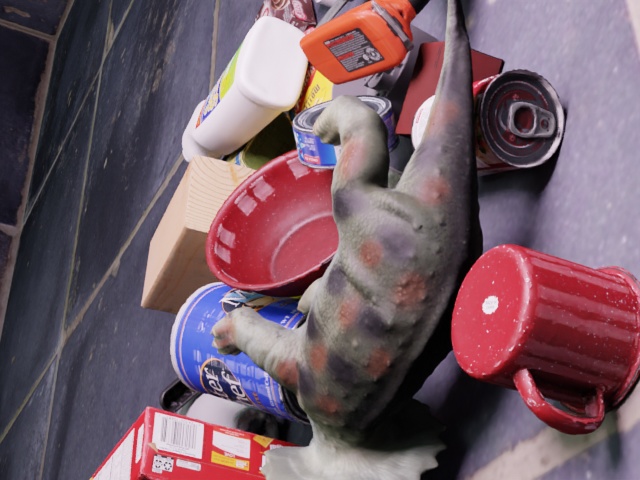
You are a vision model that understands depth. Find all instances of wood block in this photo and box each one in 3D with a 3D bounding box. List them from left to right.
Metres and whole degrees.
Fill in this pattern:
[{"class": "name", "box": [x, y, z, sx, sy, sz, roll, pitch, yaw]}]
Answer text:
[{"class": "wood block", "box": [-0.128, 0.004, 1.184, 0.206, 0.090, 0.091, 128, 151, -55]}]

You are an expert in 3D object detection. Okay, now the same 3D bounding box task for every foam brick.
[{"class": "foam brick", "box": [0.102, -0.113, 0.847, 0.053, 0.051, 0.078, 21, 95, 67]}]

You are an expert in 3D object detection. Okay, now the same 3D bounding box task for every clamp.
[{"class": "clamp", "box": [-0.080, 0.112, 1.080, 0.120, 0.039, 0.171, -8, 27, 26]}]

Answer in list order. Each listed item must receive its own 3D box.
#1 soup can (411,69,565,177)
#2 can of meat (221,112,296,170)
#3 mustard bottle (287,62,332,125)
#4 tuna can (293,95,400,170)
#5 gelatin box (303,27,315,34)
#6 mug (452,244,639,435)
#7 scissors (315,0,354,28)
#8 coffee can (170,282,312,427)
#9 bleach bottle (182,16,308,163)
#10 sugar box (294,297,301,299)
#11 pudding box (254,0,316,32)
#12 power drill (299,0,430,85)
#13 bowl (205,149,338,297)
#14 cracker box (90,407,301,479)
[{"class": "soup can", "box": [0.118, -0.081, 0.768, 0.102, 0.068, 0.068, -5, 71, 67]}, {"class": "can of meat", "box": [-0.072, -0.091, 1.206, 0.084, 0.057, 0.102, -35, 22, 54]}, {"class": "mustard bottle", "box": [0.005, -0.147, 1.089, 0.096, 0.058, 0.192, -63, 24, 21]}, {"class": "tuna can", "box": [0.021, -0.090, 0.882, 0.086, 0.086, 0.034, -128, 23, -63]}, {"class": "gelatin box", "box": [-0.022, -0.196, 1.222, 0.089, 0.030, 0.073, -6, 69, 66]}, {"class": "mug", "box": [0.132, 0.060, 0.620, 0.093, 0.081, 0.117, -51, 31, 43]}, {"class": "scissors", "box": [0.042, -0.251, 1.088, 0.202, 0.016, 0.096, -59, 42, 25]}, {"class": "coffee can", "box": [-0.047, 0.097, 0.925, 0.141, 0.102, 0.103, 9, 82, 43]}, {"class": "bleach bottle", "box": [-0.096, -0.137, 1.152, 0.251, 0.068, 0.102, -38, 34, 56]}, {"class": "sugar box", "box": [-0.013, 0.024, 1.003, 0.177, 0.048, 0.093, -29, 47, 49]}, {"class": "pudding box", "box": [-0.044, -0.267, 1.310, 0.090, 0.039, 0.113, -56, 28, 37]}, {"class": "power drill", "box": [0.063, -0.217, 0.907, 0.187, 0.057, 0.185, -55, 22, -24]}, {"class": "bowl", "box": [-0.015, -0.006, 0.899, 0.162, 0.055, 0.162, -20, 41, 18]}, {"class": "cracker box", "box": [-0.123, 0.246, 0.985, 0.214, 0.164, 0.072, -50, 30, 44]}]
